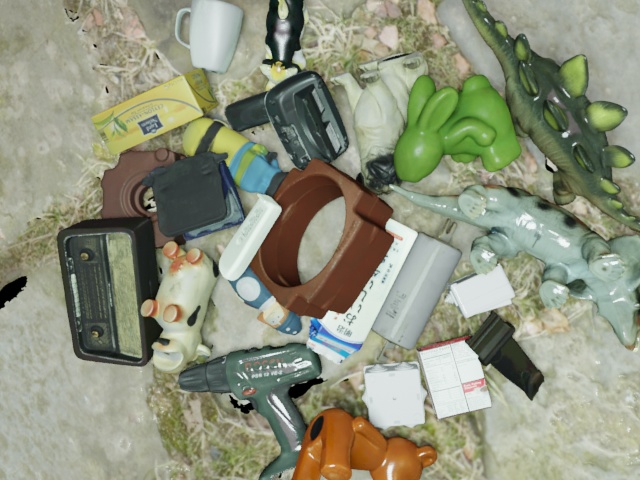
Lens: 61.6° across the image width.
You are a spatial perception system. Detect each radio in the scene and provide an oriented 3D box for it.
[{"bbox_3d":[-0.330,0.080,0.853,0.131,0.073,0.229,2,105,8],"label":"radio"}]

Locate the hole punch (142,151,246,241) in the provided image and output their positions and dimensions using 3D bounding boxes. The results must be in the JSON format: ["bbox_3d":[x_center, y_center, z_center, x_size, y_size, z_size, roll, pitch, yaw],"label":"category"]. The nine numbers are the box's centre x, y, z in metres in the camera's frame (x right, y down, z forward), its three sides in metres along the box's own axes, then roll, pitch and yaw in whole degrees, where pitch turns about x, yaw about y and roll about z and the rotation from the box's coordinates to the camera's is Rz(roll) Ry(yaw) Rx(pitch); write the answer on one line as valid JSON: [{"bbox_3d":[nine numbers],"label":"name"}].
[{"bbox_3d":[-0.182,-0.062,0.814,0.142,0.092,0.116,-17,76,13],"label":"hole punch"}]

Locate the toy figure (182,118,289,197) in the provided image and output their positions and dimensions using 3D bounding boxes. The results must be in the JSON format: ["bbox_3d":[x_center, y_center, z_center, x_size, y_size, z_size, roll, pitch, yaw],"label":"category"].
[{"bbox_3d":[-0.134,-0.132,0.857,0.180,0.089,0.082,35,87,9],"label":"toy figure"}]

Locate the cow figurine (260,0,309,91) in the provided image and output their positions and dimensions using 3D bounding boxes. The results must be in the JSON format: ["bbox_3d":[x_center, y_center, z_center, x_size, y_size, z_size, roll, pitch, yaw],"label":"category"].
[{"bbox_3d":[-0.056,-0.307,0.849,0.068,0.098,0.167,5,89,0],"label":"cow figurine"}]

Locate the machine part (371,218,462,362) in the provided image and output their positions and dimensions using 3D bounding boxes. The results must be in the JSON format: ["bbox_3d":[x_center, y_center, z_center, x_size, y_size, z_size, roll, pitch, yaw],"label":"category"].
[{"bbox_3d":[0.146,0.077,0.824,0.079,0.079,0.243,28,92,7],"label":"machine part"}]

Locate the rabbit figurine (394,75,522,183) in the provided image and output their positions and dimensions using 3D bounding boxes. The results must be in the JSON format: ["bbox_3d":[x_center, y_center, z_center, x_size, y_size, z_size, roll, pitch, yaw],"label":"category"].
[{"bbox_3d":[0.181,-0.149,0.760,0.170,0.121,0.158,-29,126,-11],"label":"rabbit figurine"}]

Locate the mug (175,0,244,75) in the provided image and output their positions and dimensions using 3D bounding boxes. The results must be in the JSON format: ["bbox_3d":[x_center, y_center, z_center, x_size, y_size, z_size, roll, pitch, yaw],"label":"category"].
[{"bbox_3d":[-0.185,-0.330,0.874,0.110,0.081,0.107,10,100,3],"label":"mug"}]

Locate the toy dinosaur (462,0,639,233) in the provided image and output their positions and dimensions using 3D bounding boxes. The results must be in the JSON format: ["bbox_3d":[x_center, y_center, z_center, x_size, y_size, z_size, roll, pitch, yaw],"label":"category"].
[{"bbox_3d":[0.319,-0.186,0.752,0.105,0.198,0.471,-41,86,1],"label":"toy dinosaur"}]

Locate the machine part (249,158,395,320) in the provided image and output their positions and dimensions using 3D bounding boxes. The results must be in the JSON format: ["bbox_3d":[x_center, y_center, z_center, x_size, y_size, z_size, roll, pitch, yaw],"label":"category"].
[{"bbox_3d":[-0.002,-0.002,0.788,0.201,0.087,0.201,-56,43,7],"label":"machine part"}]

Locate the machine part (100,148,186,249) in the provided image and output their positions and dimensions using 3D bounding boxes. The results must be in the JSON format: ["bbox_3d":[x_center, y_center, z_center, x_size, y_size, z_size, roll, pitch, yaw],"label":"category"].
[{"bbox_3d":[-0.278,-0.067,0.889,0.179,0.056,0.179,0,89,8],"label":"machine part"}]

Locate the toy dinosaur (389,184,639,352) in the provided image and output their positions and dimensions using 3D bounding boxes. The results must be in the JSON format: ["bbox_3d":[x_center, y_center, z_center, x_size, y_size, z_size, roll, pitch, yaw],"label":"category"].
[{"bbox_3d":[0.310,-0.008,0.777,0.405,0.192,0.131,37,119,18],"label":"toy dinosaur"}]

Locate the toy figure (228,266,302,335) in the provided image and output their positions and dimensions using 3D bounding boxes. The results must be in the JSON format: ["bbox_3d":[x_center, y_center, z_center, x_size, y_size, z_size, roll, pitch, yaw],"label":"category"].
[{"bbox_3d":[-0.089,0.096,0.864,0.154,0.058,0.064,47,133,4],"label":"toy figure"}]

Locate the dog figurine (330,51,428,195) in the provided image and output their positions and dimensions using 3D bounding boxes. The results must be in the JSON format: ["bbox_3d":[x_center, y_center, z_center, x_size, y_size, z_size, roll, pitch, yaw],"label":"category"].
[{"bbox_3d":[0.117,-0.183,0.841,0.172,0.121,0.190,-26,115,-17],"label":"dog figurine"}]

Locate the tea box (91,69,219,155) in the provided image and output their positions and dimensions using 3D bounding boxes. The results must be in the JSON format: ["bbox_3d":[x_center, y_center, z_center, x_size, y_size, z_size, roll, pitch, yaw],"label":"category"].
[{"bbox_3d":[-0.259,-0.204,0.853,0.170,0.098,0.068,-19,110,12],"label":"tea box"}]

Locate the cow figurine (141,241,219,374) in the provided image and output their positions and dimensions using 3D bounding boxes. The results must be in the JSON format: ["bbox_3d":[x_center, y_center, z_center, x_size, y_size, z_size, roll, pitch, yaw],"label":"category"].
[{"bbox_3d":[-0.216,0.114,0.852,0.086,0.127,0.195,7,73,25],"label":"cow figurine"}]

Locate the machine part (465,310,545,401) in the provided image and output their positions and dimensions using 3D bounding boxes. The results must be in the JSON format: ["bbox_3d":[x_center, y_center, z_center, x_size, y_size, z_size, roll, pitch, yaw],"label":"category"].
[{"bbox_3d":[0.283,0.175,0.806,0.084,0.039,0.139,-45,100,-18],"label":"machine part"}]

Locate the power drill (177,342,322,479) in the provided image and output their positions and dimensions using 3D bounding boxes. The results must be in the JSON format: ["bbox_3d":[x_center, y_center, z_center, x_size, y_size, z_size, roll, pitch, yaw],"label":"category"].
[{"bbox_3d":[-0.094,0.272,0.853,0.232,0.086,0.207,-20,79,3],"label":"power drill"}]

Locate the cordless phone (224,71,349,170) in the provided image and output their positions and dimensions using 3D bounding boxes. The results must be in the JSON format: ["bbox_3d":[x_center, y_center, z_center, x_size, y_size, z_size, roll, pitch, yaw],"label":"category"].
[{"bbox_3d":[-0.060,-0.176,0.859,0.184,0.089,0.146,-7,125,31],"label":"cordless phone"}]

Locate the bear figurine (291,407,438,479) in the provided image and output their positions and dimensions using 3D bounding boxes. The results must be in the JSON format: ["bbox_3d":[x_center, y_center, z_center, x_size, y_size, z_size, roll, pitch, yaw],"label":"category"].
[{"bbox_3d":[0.069,0.328,0.774,0.196,0.132,0.120,34,126,-14],"label":"bear figurine"}]
